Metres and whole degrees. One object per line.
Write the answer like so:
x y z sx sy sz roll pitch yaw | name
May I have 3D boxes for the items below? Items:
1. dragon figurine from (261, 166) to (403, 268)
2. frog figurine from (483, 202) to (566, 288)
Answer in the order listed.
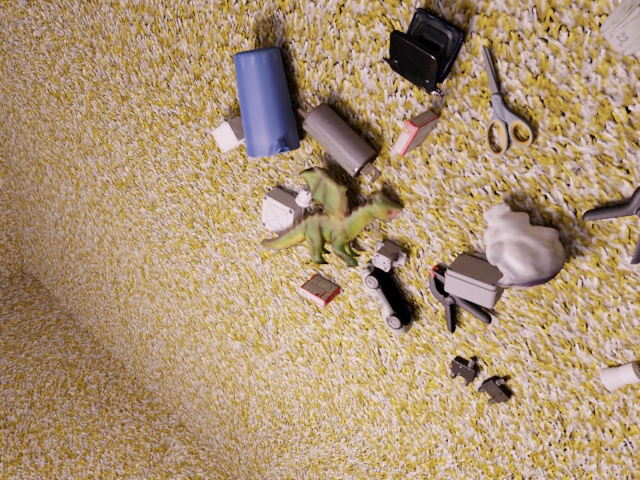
0.004 -0.063 1.259 0.411 0.124 0.239 6 109 29 | dragon figurine
0.378 0.004 0.966 0.137 0.124 0.159 -17 96 12 | frog figurine
